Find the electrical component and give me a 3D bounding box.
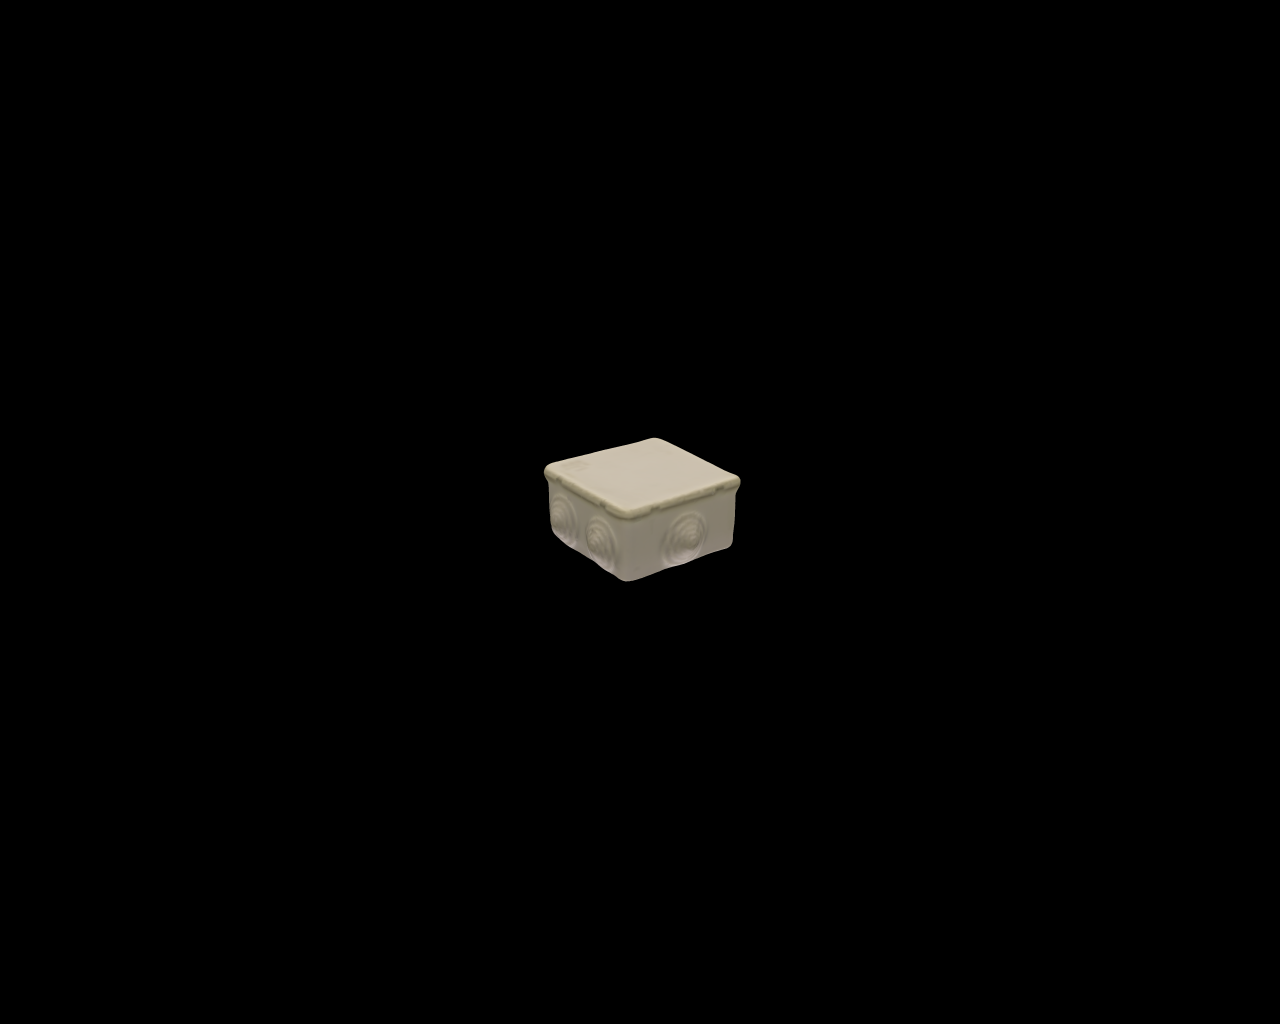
[{"bbox_3d":[0.001,-0.003,0.650,0.100,0.048,0.100,-17,29,-32],"label":"electrical component"}]
